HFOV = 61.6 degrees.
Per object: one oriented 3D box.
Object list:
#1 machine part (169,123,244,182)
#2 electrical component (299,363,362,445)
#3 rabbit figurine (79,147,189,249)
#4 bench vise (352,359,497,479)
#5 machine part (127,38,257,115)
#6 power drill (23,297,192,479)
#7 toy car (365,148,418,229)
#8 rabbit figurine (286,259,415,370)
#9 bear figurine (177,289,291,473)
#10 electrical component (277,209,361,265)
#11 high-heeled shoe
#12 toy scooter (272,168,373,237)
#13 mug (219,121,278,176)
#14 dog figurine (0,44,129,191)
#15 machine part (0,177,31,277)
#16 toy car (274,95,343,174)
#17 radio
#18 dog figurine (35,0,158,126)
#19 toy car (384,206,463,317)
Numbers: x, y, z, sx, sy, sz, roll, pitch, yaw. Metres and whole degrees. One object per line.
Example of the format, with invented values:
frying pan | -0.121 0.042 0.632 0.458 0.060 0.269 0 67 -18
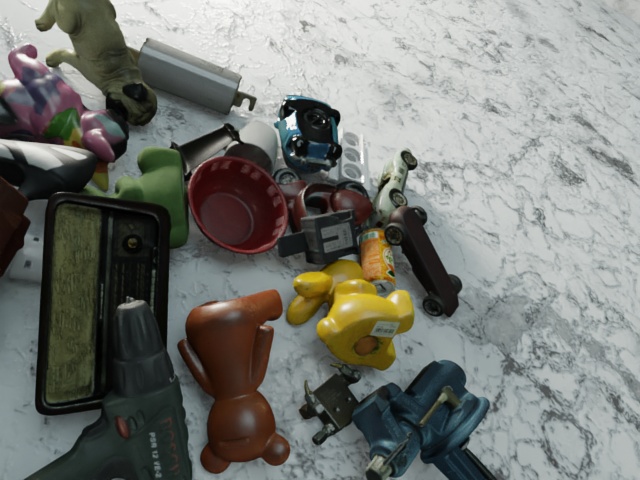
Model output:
machine part | -0.186 -0.135 0.827 0.139 0.039 0.084 -26 58 6
electrical component | 0.017 0.211 0.713 0.102 0.045 0.078 -22 67 -38
rabbit figurine | -0.265 -0.029 0.721 0.170 0.121 0.159 -4 64 -9
bench vise | 0.165 0.270 0.688 0.241 0.129 0.223 47 33 10
machine part | -0.227 -0.281 0.931 0.243 0.079 0.079 19 50 -14
power drill | -0.233 0.193 0.522 0.207 0.086 0.231 -24 106 -32
toy car | 0.130 -0.095 0.983 0.056 0.073 0.202 28 48 -8
rabbit figurine | 0.033 0.094 0.782 0.162 0.121 0.173 1 38 -14
bear figurine | -0.095 0.168 0.656 0.132 0.120 0.195 -9 84 -80
electrical component | -0.002 -0.002 0.802 0.119 0.048 0.074 -10 96 -32
high-heeled shoe | -0.409 -0.115 0.677 0.249 0.086 0.145 33 53 16
toy scooter | 0.002 -0.041 0.876 0.184 0.075 0.135 13 53 -16
mug | -0.120 -0.157 0.900 0.109 0.080 0.107 25 37 -9
dog figurine | -0.378 -0.155 0.739 0.219 0.108 0.191 45 47 5
machine part | -0.423 -0.033 0.535 0.202 0.200 0.087 -6 54 23
toy car | -0.023 -0.169 0.938 0.109 0.103 0.162 4 55 -20
radio | -0.240 0.068 0.600 0.131 0.073 0.229 3 86 -28
dog figurine | -0.321 -0.287 0.829 0.191 0.172 0.121 38 58 12
toy car | 0.172 0.037 0.899 0.089 0.053 0.202 -40 104 -47
